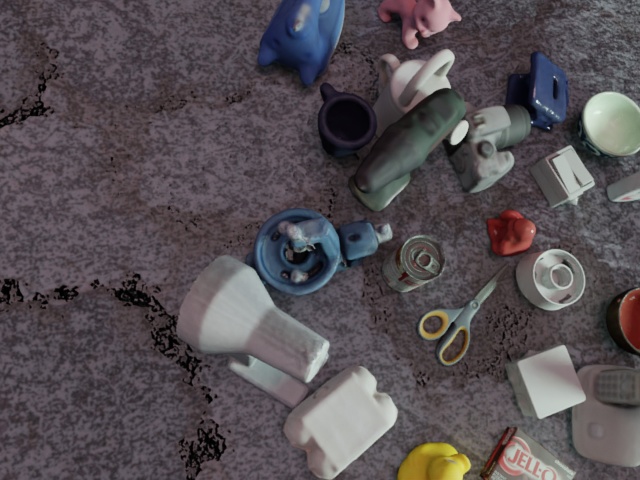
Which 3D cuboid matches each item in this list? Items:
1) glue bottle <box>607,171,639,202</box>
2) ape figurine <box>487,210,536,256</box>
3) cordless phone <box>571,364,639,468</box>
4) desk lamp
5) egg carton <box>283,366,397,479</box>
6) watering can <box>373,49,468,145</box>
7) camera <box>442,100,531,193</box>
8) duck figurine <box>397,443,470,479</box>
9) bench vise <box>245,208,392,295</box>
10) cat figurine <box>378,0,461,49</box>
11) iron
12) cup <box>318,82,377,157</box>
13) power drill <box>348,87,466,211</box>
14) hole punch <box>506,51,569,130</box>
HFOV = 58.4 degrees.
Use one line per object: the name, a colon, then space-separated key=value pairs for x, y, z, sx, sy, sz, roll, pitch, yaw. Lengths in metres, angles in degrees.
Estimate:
glue bottle: x=0.560 y=-0.106 z=0.947 sx=0.078 sy=0.173 sz=0.037 roll=-10 pitch=78 yaw=-13
ape figurine: x=0.311 y=-0.011 z=0.915 sx=0.076 sy=0.092 sz=0.078 roll=37 pitch=72 yaw=0
cordless phone: x=0.452 y=0.253 z=0.827 sx=0.094 sy=0.185 sz=0.147 roll=10 pitch=74 yaw=-8
desk lamp: x=-0.075 y=0.125 z=0.740 sx=0.203 sy=0.213 sz=0.118 roll=32 pitch=72 yaw=-2
egg carton: x=0.029 y=0.252 z=0.803 sx=0.150 sy=0.069 sz=0.107 roll=-37 pitch=85 yaw=-17
watering can: x=0.157 y=-0.222 z=0.885 sx=0.173 sy=0.194 sz=0.101 roll=29 pitch=72 yaw=-2
camera: x=0.287 y=-0.170 z=0.947 sx=0.137 sy=0.100 sz=0.143 roll=-17 pitch=80 yaw=-15
duck figurine: x=0.163 y=0.330 z=0.801 sx=0.105 sy=0.086 sz=0.077 roll=-25 pitch=82 yaw=-16
bench vise: x=0.001 y=-0.007 z=0.785 sx=0.208 sy=0.219 sz=0.121 roll=-31 pitch=83 yaw=-17
cat figurine: x=0.171 y=-0.392 z=0.971 sx=0.067 sy=0.117 sz=0.128 roll=-42 pitch=87 yaw=-18
iron: x=-0.008 y=-0.390 z=0.923 sx=0.118 sy=0.141 sz=0.258 roll=22 pitch=73 yaw=-5
cup: x=0.027 y=-0.181 z=0.901 sx=0.092 sy=0.095 sz=0.118 roll=-30 pitch=83 yaw=-17
power drill: x=0.112 y=-0.119 z=0.842 sx=0.075 sy=0.208 sz=0.230 roll=44 pitch=72 yaw=2
hole punch: x=0.388 y=-0.260 z=0.995 sx=0.101 sy=0.091 sz=0.109 roll=11 pitch=74 yaw=-8
